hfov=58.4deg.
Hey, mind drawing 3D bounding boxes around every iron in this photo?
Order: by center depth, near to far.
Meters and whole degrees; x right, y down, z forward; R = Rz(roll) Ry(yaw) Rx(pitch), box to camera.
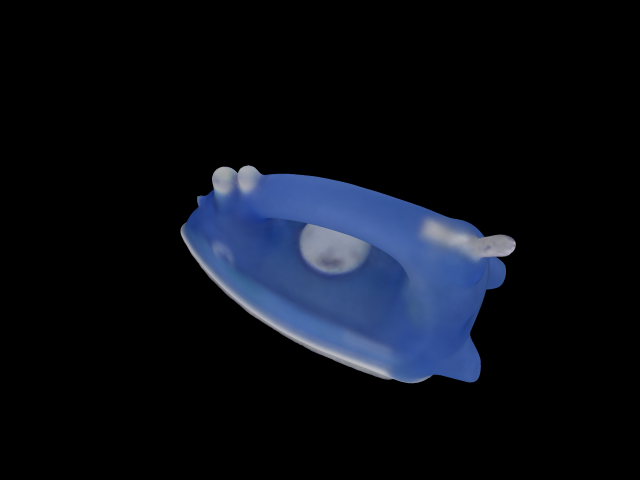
[{"bbox_3d":[0.004,0.001,0.400,0.258,0.141,0.119,18,62,10],"label":"iron"}]
